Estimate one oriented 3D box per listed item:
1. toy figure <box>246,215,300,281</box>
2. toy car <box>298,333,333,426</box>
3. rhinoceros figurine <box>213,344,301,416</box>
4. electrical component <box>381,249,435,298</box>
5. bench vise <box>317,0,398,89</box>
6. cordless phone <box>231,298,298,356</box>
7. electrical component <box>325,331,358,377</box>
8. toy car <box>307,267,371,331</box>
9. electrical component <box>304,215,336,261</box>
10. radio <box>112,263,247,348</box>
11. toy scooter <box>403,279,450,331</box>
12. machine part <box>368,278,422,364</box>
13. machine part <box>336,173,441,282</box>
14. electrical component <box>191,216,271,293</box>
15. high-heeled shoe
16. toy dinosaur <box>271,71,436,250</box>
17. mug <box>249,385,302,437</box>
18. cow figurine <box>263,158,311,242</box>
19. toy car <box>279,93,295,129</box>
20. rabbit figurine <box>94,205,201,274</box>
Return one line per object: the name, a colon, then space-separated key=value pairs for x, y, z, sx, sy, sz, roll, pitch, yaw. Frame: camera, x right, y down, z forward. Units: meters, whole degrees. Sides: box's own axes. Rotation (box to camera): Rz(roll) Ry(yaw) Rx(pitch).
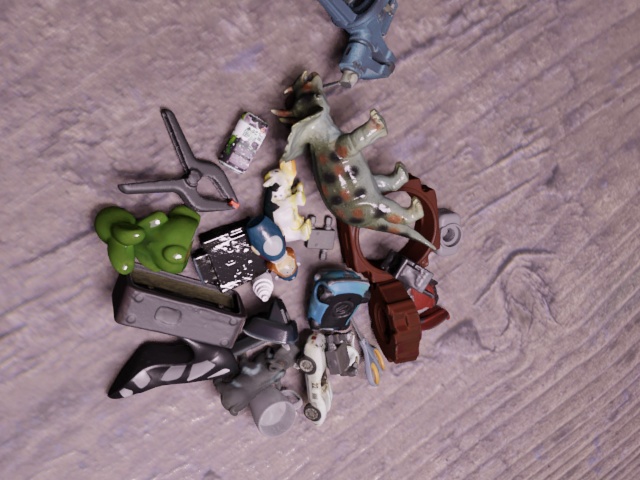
toy figure: x=-0.083 y=0.024 z=0.999 sx=0.064 sy=0.058 sz=0.154 roll=-23 pitch=121 yaw=14
toy car: x=-0.005 y=0.290 z=1.115 sx=0.056 sy=0.073 sz=0.201 roll=0 pitch=110 yaw=15
rhinoceros figurine: x=-0.123 y=0.268 z=1.082 sx=0.190 sy=0.112 sz=0.073 roll=-35 pitch=111 yaw=-29
electrical component: x=0.186 y=0.070 z=1.060 sx=0.119 sy=0.075 sz=0.047 roll=28 pitch=95 yaw=-21
bench vise: x=0.047 y=-0.390 z=0.925 sx=0.240 sy=0.129 sz=0.223 roll=32 pitch=86 yaw=-43
cordless phone: x=-0.137 y=0.194 z=1.044 sx=0.184 sy=0.146 sz=0.088 roll=-28 pitch=86 yaw=0
electrical component: x=0.047 y=0.234 z=1.103 sx=0.045 sy=0.078 sz=0.102 roll=-9 pitch=93 yaw=21
toy car: x=0.028 y=0.110 z=1.092 sx=0.109 sy=0.103 sz=0.161 roll=3 pitch=133 yaw=-23
electrical component: x=-0.002 y=-0.003 z=1.092 sx=0.063 sy=0.021 sz=0.094 roll=1 pitch=107 yaw=-20
radio: x=-0.255 y=0.119 z=0.979 sx=0.229 sy=0.131 sz=0.073 roll=18 pitch=101 yaw=-23
toy scooter: x=0.229 y=0.148 z=1.195 sx=0.135 sy=0.075 sz=0.183 roll=-13 pitch=114 yaw=-16
machine part: x=0.151 y=0.168 z=1.117 sx=0.056 sy=0.179 sz=0.179 roll=-12 pitch=110 yaw=-12
machine part: x=0.141 y=-0.026 z=1.102 sx=0.201 sy=0.087 sz=0.200 roll=-15 pitch=111 yaw=-16
electrical component: x=-0.173 y=0.032 z=1.023 sx=0.134 sy=0.058 sz=0.114 roll=-23 pitch=111 yaw=-12
high-heeled shoe: x=-0.279 y=0.258 z=1.025 sx=0.249 sy=0.086 sz=0.145 roll=-38 pitch=118 yaw=21
toy dinosaur: x=0.059 y=-0.106 z=0.963 sx=0.192 sy=0.131 sz=0.404 roll=-22 pitch=111 yaw=15
mug: x=-0.099 y=0.339 z=1.117 sx=0.109 sy=0.107 sz=0.080 roll=-25 pitch=117 yaw=-23
cow figurine: x=-0.074 y=-0.075 z=1.019 sx=0.098 sy=0.068 sz=0.167 roll=-9 pitch=110 yaw=6
toy car: x=0.003 y=-0.192 z=1.019 sx=0.089 sy=0.053 sz=0.202 roll=-37 pitch=111 yaw=-1
rabbit figurine: x=-0.310 y=0.002 z=0.927 sx=0.170 sy=0.159 sz=0.121 roll=18 pitch=110 yaw=-8
